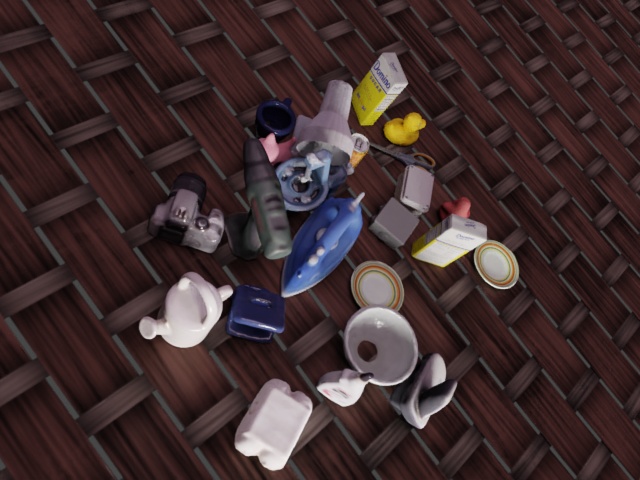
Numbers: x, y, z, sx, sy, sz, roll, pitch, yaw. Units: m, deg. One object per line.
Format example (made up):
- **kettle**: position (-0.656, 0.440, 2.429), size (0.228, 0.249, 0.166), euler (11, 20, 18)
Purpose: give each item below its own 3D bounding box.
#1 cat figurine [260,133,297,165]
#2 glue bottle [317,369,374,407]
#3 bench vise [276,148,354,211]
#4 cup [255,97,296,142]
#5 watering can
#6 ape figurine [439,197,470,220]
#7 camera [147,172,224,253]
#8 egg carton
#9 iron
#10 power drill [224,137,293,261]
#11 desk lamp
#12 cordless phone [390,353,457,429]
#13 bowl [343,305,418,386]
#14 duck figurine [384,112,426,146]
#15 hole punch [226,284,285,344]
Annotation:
- **cat figurine**: position (-0.106, -0.195, 1.259), size (0.128, 0.117, 0.067), euler (-25, 78, -31)
- **glue bottle**: position (0.057, 0.271, 1.079), size (0.078, 0.173, 0.037), euler (31, 58, -7)
- **bench vise**: position (-0.012, -0.147, 1.218), size (0.121, 0.219, 0.208), euler (45, 57, 2)
- **cup**: position (-0.106, -0.266, 1.306), size (0.092, 0.094, 0.118), euler (32, 58, -7)
- **watering can**: position (-0.229, 0.123, 1.009), size (0.101, 0.193, 0.173), euler (39, 57, -2)
- **ape figurine**: position (0.340, -0.074, 1.415), size (0.078, 0.092, 0.076), euler (30, 58, -8)
- **camera**: position (-0.254, -0.064, 1.142), size (0.143, 0.100, 0.137), euler (19, 60, -15)
- **egg carton**: position (-0.084, 0.334, 1.047), size (0.107, 0.069, 0.150), euler (34, 58, -6)
- **iron**: position (0.011, 0.004, 1.203), size (0.119, 0.141, 0.259), euler (37, 57, -3)
- **power drill**: position (-0.127, -0.056, 1.130), size (0.076, 0.208, 0.229), euler (-13, 72, -28)
- **desk lamp**: position (0.005, -0.240, 1.273), size (0.118, 0.213, 0.203), euler (17, 61, -16)
- **cordless phone**: position (0.233, 0.289, 1.141), size (0.094, 0.184, 0.148), euler (35, 57, -5)
- **bowl**: position (0.114, 0.223, 1.185), size (0.168, 0.074, 0.167), euler (10, 63, -20)
- **duck figurine**: position (0.222, -0.294, 1.470), size (0.105, 0.086, 0.077), euler (-1, 67, -24)
- **hole punch**: position (-0.123, 0.136, 1.111), size (0.109, 0.091, 0.101), euler (16, 61, -16)
